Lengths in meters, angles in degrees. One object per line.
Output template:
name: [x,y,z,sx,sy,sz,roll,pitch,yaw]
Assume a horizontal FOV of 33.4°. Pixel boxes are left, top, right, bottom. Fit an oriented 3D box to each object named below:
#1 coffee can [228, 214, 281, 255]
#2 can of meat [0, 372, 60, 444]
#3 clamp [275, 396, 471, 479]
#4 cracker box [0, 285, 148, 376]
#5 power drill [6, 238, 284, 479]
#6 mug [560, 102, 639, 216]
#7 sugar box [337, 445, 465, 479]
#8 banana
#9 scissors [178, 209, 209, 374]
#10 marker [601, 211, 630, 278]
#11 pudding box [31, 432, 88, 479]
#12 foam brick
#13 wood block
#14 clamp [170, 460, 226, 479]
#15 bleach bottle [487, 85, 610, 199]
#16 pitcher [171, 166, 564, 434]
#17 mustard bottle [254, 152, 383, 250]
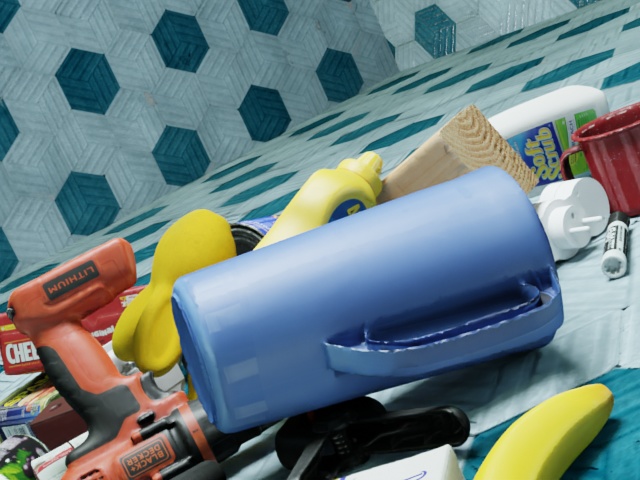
coffee can: [-0.035,0.025,1.055,0.103,0.103,0.140,-17,-2,36]
can of meat: [-0.268,0.171,1.084,0.084,0.057,0.101,-14,15,37]
clamp: [0.008,0.133,0.686,0.120,0.039,0.172,-16,1,-24]
cracker box: [-0.229,0.093,1.155,0.164,0.072,0.213,-11,-2,7]
power drill: [-0.136,0.095,0.802,0.184,0.188,0.057,-27,-17,-13]
mug: [0.274,-0.070,0.966,0.117,0.081,0.093,-17,13,34]
sugar box: [-0.010,0.167,0.554,0.176,0.048,0.093,-18,11,18]
banana: [0.108,0.125,0.528,0.070,0.037,0.197,-2,19,17]
scissors: [-0.131,0.064,0.970,0.096,0.202,0.016,-20,43,-15]
marker: [0.240,0.002,0.866,0.020,0.020,0.121,-20,12,23]
pudding box: [-0.182,0.186,0.867,0.090,0.039,0.114,-27,13,-20]
foam brick: [-0.215,0.169,0.983,0.078,0.051,0.053,-22,11,15]
wood block: [0.078,-0.014,0.941,0.206,0.091,0.090,-41,0,36]
clamp: [-0.140,0.188,0.655,0.164,0.036,0.210,-28,-7,-3]
bleach bottle: [0.192,-0.077,1.056,0.250,0.102,0.068,-25,26,-37]
pitcher: [0.032,0.046,0.712,0.242,0.145,0.149,-17,-23,-14]
mustard bottle: [-0.005,0.001,0.849,0.058,0.096,0.191,24,61,23]
